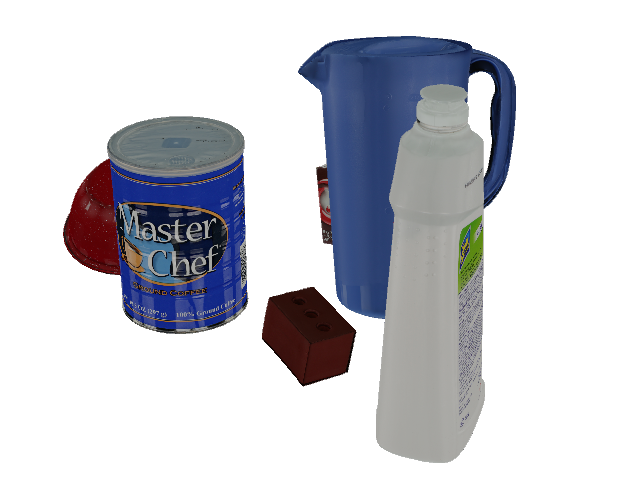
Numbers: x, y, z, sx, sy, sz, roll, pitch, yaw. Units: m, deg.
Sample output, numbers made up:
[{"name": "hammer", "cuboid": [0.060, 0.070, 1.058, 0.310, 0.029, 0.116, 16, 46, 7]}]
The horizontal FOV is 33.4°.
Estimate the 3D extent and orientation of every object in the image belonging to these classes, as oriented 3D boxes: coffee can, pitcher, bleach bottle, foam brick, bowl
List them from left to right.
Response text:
[{"name": "bowl", "cuboid": [-0.176, -0.040, 1.033, 0.162, 0.055, 0.162, -5, 42, 4]}, {"name": "coffee can", "cuboid": [-0.109, -0.013, 0.832, 0.103, 0.140, 0.103, 0, 28, 0]}, {"name": "foam brick", "cuboid": [-0.011, 0.088, 0.993, 0.052, 0.051, 0.078, -13, 38, -31]}, {"name": "pitcher", "cuboid": [0.077, -0.059, 0.951, 0.149, 0.243, 0.144, 14, 24, 40]}, {"name": "bleach bottle", "cuboid": [0.076, 0.019, 0.695, 0.068, 0.251, 0.102, 9, 31, 17]}]

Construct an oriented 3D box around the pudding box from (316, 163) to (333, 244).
[{"name": "pudding box", "cuboid": [0.053, -0.038, 1.172, 0.114, 0.090, 0.039, 6, 24, 29]}]
